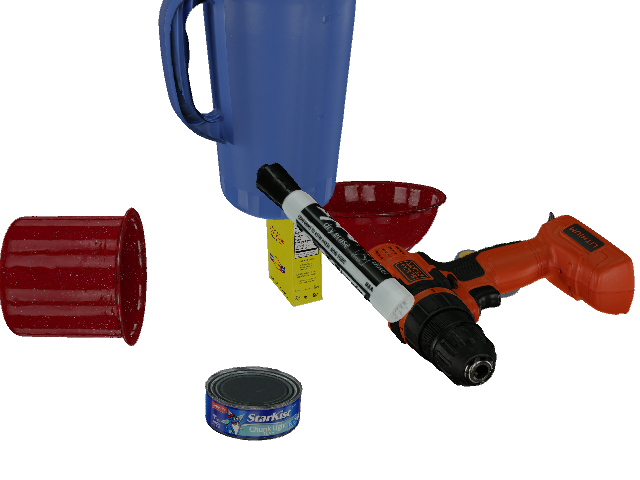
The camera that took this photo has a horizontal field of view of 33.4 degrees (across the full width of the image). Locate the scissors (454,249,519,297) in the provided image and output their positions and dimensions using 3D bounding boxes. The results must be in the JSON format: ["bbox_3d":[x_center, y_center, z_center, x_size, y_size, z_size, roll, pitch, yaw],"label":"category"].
[{"bbox_3d":[0.160,0.051,1.287,0.201,0.016,0.096,-9,39,-36],"label":"scissors"}]

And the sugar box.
[{"bbox_3d":[-0.034,-0.020,1.275,0.048,0.176,0.093,-13,26,-19],"label":"sugar box"}]

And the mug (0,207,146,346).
[{"bbox_3d":[-0.165,0.024,0.732,0.081,0.093,0.117,0,-1,2],"label":"mug"}]

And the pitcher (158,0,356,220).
[{"bbox_3d":[-0.046,-0.138,0.924,0.149,0.243,0.145,9,39,9],"label":"pitcher"}]

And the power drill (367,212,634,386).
[{"bbox_3d":[0.143,0.041,0.824,0.187,0.057,0.185,-10,28,-17],"label":"power drill"}]

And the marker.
[{"bbox_3d":[0.005,-0.002,0.577,0.121,0.020,0.020,45,26,28],"label":"marker"}]

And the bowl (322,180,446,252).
[{"bbox_3d":[0.046,-0.019,1.075,0.162,0.055,0.162,-2,14,0],"label":"bowl"}]

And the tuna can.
[{"bbox_3d":[-0.060,0.144,0.944,0.086,0.034,0.086,3,16,-1],"label":"tuna can"}]
